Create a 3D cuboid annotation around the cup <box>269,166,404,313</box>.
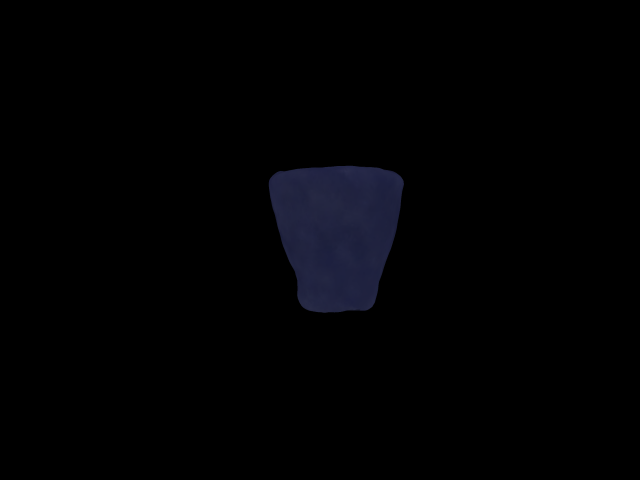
[{"bbox_3d":[0.004,0.001,0.400,0.092,0.095,0.117,0,0,-31],"label":"cup"}]
